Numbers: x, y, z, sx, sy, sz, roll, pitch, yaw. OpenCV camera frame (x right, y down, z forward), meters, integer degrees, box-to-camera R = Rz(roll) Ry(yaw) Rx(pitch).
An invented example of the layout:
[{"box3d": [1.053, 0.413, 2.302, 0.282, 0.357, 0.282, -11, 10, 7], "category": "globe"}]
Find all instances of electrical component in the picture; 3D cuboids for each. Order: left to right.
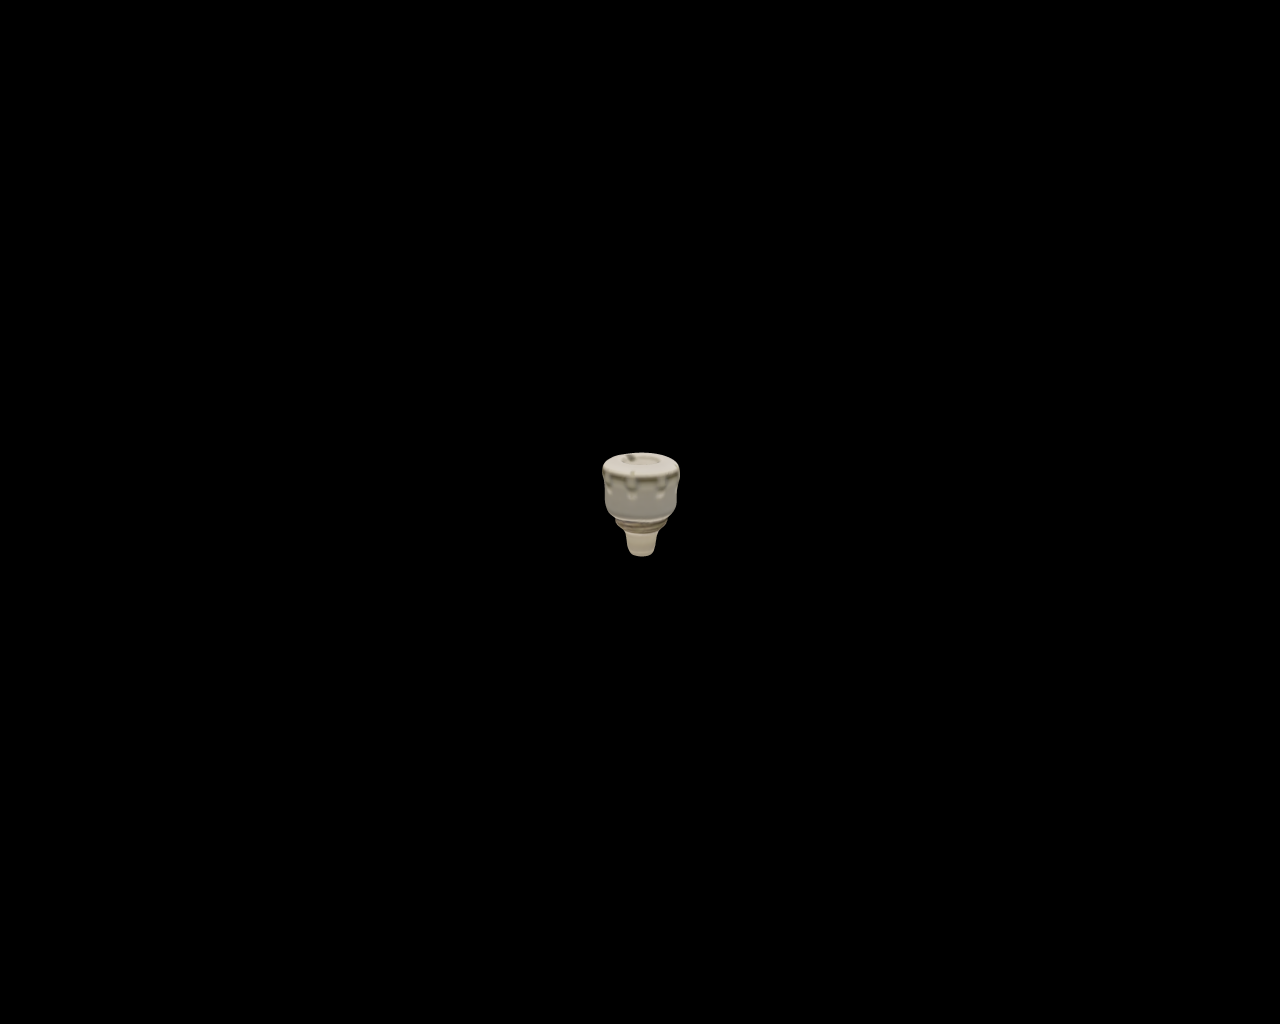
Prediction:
[{"box3d": [0.001, -0.003, 0.650, 0.048, 0.062, 0.048, 0, 18, 0], "category": "electrical component"}]
